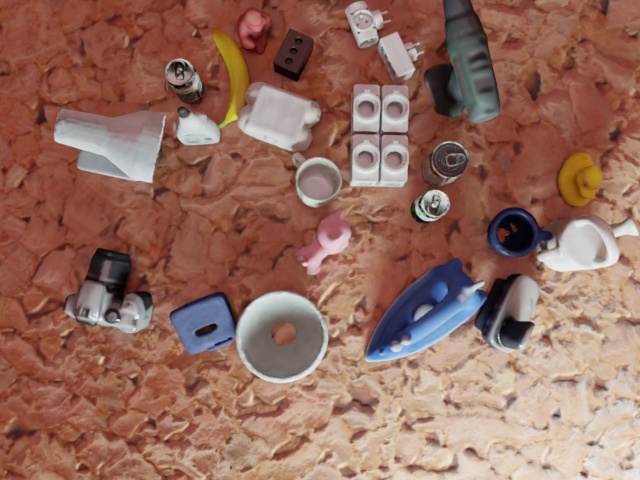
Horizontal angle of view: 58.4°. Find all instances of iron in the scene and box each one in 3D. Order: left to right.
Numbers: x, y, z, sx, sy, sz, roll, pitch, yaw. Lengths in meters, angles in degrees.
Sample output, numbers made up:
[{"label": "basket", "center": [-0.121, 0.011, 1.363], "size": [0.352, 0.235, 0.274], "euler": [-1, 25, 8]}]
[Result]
[{"label": "iron", "center": [0.190, 0.146, 1.039], "size": [0.258, 0.141, 0.118], "euler": [-39, 88, -4]}]

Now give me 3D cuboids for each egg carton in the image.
[{"label": "egg carton", "center": [-0.079, -0.234, 1.095], "size": [0.150, 0.069, 0.107], "euler": [19, 85, 0]}]

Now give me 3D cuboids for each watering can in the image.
[{"label": "watering can", "center": [0.482, -0.001, 1.032], "size": [0.173, 0.194, 0.101], "euler": [-41, 88, -4]}]

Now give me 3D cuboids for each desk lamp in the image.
[{"label": "desk lamp", "center": [-0.358, -0.167, 1.009], "size": [0.203, 0.213, 0.118], "euler": [10, 85, -1]}]

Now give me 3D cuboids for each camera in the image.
[{"label": "camera", "center": [-0.381, 0.090, 1.046], "size": [0.143, 0.100, 0.137], "euler": [13, 85, -1]}]

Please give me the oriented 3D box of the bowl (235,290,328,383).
[{"label": "bowl", "center": [-0.070, 0.176, 1.062], "size": [0.167, 0.074, 0.167], "euler": [0, 86, -2]}]

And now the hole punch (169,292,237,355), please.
[{"label": "hole punch", "center": [-0.207, 0.154, 1.051], "size": [0.108, 0.091, 0.101], "euler": [-23, 87, -3]}]

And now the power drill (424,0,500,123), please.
[{"label": "power drill", "center": [0.252, -0.314, 1.041], "size": [0.075, 0.208, 0.230], "euler": [-19, 86, -3]}]

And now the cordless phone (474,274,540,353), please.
[{"label": "cordless phone", "center": [0.359, 0.133, 1.023], "size": [0.094, 0.185, 0.148], "euler": [23, 85, 1]}]

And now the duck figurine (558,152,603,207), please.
[{"label": "duck figurine", "center": [0.507, -0.120, 1.096], "size": [0.077, 0.086, 0.105], "euler": [4, 86, -1]}]

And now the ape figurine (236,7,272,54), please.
[{"label": "ape figurine", "center": [-0.126, -0.411, 1.095], "size": [0.078, 0.092, 0.076], "euler": [-39, 88, -4]}]

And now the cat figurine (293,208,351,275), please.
[{"label": "cat figurine", "center": [0.010, 0.004, 1.056], "size": [0.128, 0.117, 0.067], "euler": [-44, 88, -4]}]

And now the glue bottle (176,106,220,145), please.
[{"label": "glue bottle", "center": [-0.231, -0.211, 1.036], "size": [0.078, 0.173, 0.037], "euler": [-2, 86, -1]}]

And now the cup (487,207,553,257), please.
[{"label": "cup", "center": [0.366, -0.010, 1.079], "size": [0.117, 0.095, 0.092], "euler": [5, 86, -1]}]
